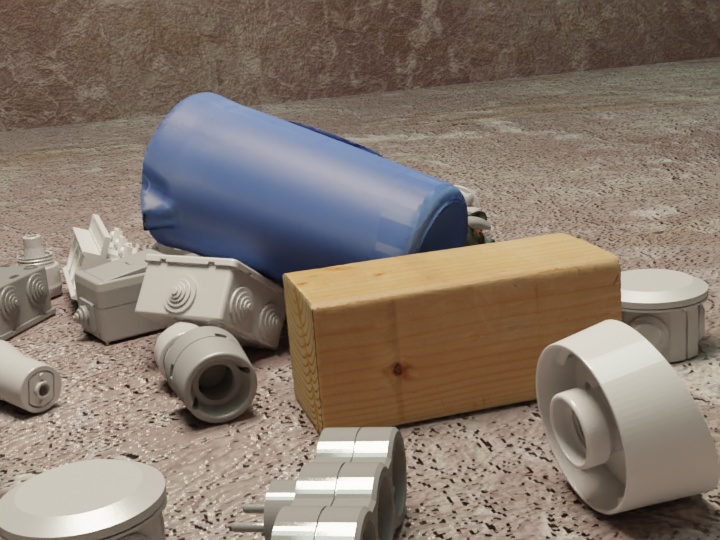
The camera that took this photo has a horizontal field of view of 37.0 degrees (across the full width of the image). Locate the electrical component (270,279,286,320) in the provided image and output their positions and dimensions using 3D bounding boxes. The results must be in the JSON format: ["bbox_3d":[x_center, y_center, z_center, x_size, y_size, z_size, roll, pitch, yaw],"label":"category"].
[{"bbox_3d":[-0.063,0.009,0.936,0.078,0.057,0.058,-5,15,-2],"label":"electrical component"}]

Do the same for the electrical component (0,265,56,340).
[{"bbox_3d":[-0.338,0.028,0.970,0.100,0.048,0.100,0,16,18],"label":"electrical component"}]

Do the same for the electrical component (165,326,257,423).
[{"bbox_3d":[-0.099,0.071,0.721,0.055,0.055,0.047,-10,19,-19],"label":"electrical component"}]

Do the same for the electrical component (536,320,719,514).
[{"bbox_3d":[0.135,0.075,0.552,0.064,0.099,0.099,-15,17,-15],"label":"electrical component"}]

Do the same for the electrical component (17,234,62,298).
[{"bbox_3d":[-0.318,-0.003,1.056,0.043,0.062,0.043,-5,14,1],"label":"electrical component"}]

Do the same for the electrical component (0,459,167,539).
[{"bbox_3d":[-0.132,0.127,0.520,0.080,0.051,0.080,-5,15,1],"label":"electrical component"}]

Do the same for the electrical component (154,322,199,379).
[{"bbox_3d":[-0.124,0.065,0.773,0.043,0.043,0.062,-9,17,-16],"label":"electrical component"}]

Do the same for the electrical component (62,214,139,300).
[{"bbox_3d":[-0.242,-0.002,1.020,0.063,0.078,0.121,13,8,-21],"label":"electrical component"}]

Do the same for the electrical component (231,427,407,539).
[{"bbox_3d":[-0.024,0.119,0.516,0.074,0.052,0.138,-2,15,12],"label":"electrical component"}]

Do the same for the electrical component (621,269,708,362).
[{"bbox_3d":[0.209,0.031,0.775,0.080,0.051,0.080,-5,15,1],"label":"electrical component"}]

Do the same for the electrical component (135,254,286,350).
[{"bbox_3d":[-0.114,0.026,0.836,0.100,0.048,0.100,4,-17,30],"label":"electrical component"}]

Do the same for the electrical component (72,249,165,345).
[{"bbox_3d":[-0.202,0.022,0.926,0.096,0.061,0.062,-14,17,-31],"label":"electrical component"}]

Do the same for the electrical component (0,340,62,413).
[{"bbox_3d":[-0.245,0.078,0.768,0.065,0.044,0.044,13,22,37],"label":"electrical component"}]

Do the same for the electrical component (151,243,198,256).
[{"bbox_3d":[-0.153,0.002,1.004,0.138,0.052,0.074,8,20,41],"label":"electrical component"}]

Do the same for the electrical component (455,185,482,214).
[{"bbox_3d":[0.096,-0.058,1.142,0.078,0.058,0.057,3,19,27],"label":"electrical component"}]
